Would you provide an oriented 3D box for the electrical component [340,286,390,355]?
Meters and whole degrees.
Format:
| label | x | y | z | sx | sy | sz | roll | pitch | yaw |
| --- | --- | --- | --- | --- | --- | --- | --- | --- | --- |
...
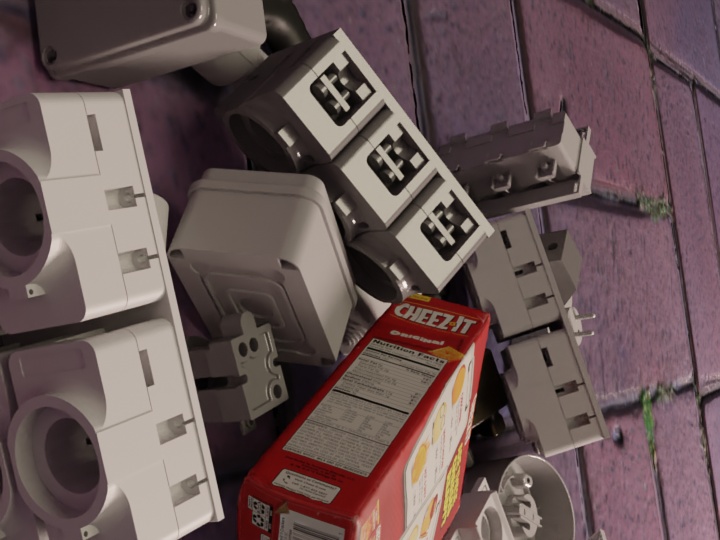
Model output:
| label | x | y | z | sx | sy | sz | roll | pitch | yaw |
| --- | --- | --- | --- | --- | --- | --- | --- | --- | --- |
| electrical component | 0.000 | 0.000 | 0.743 | 0.099 | 0.048 | 0.099 | 57 | 38 | -33 |

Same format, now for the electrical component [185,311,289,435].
| label | x | y | z | sx | sy | sz | roll | pitch | yaw |
| --- | --- | --- | --- | --- | --- | --- | --- | --- | --- |
| electrical component | -0.077 | 0.058 | 0.593 | 0.048 | 0.055 | 0.066 | -24 | 102 | -58 |

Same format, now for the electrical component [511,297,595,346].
| label | x | y | z | sx | sy | sz | roll | pitch | yaw |
| --- | --- | --- | --- | --- | --- | --- | --- | --- | --- |
| electrical component | 0.184 | 0.055 | 1.006 | 0.052 | 0.074 | 0.138 | 48 | 43 | -42 |

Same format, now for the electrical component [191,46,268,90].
| label | x | y | z | sx | sy | sz | roll | pitch | yaw |
| --- | --- | --- | --- | --- | --- | --- | --- | --- | --- |
| electrical component | -0.083 | -0.135 | 0.651 | 0.081 | 0.043 | 0.043 | 38 | 51 | -49 |

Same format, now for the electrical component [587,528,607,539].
| label | x | y | z | sx | sy | sz | roll | pitch | yaw |
| --- | --- | --- | --- | --- | --- | --- | --- | --- | --- |
| electrical component | 0.179 | 0.260 | 0.938 | 0.064 | 0.081 | 0.042 | 33 | 23 | -18 |

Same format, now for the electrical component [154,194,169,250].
| label | x | y | z | sx | sy | sz | roll | pitch | yaw |
| --- | --- | --- | --- | --- | --- | --- | --- | --- | --- |
| electrical component | -0.121 | -0.006 | 0.554 | 0.040 | 0.040 | 0.078 | 26 | 60 | -53 |

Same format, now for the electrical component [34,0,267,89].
| label | x | y | z | sx | sy | sz | roll | pitch | yaw |
| --- | --- | --- | --- | --- | --- | --- | --- | --- | --- |
| electrical component | -0.111 | -0.159 | 0.550 | 0.056 | 0.109 | 0.108 | 0 | 81 | -61 |

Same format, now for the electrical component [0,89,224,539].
| label | x | y | z | sx | sy | sz | roll | pitch | yaw |
| --- | --- | --- | --- | --- | --- | --- | --- | --- | --- |
| electrical component | -0.136 | 0.028 | 0.456 | 0.060 | 0.105 | 0.186 | -17 | 96 | -59 |

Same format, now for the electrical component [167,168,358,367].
| label | x | y | z | sx | sy | sz | roll | pitch | yaw |
| --- | --- | --- | --- | --- | --- | --- | --- | --- | --- |
| electrical component | -0.051 | -0.001 | 0.606 | 0.113 | 0.078 | 0.057 | 72 | 28 | -53 |

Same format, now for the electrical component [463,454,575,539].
| label | x | y | z | sx | sy | sz | roll | pitch | yaw |
| --- | --- | --- | --- | --- | --- | --- | --- | --- | --- |
| electrical component | 0.127 | 0.201 | 0.878 | 0.099 | 0.064 | 0.099 | 24 | 61 | -54 |

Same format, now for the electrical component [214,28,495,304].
| label | x | y | z | sx | sy | sz | roll | pitch | yaw |
| --- | --- | --- | --- | --- | --- | --- | --- | --- | --- |
| electrical component | -0.007 | -0.055 | 0.628 | 0.061 | 0.089 | 0.150 | -48 | 112 | -20 |

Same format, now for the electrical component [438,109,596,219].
| label | x | y | z | sx | sy | sz | roll | pitch | yaw |
| --- | --- | --- | --- | --- | --- | --- | --- | --- | --- |
| electrical component | 0.129 | -0.087 | 0.910 | 0.063 | 0.121 | 0.078 | 50 | 42 | -36 |

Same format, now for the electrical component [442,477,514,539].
| label | x | y | z | sx | sy | sz | roll | pitch | yaw |
| --- | --- | --- | --- | --- | --- | --- | --- | --- | --- |
| electrical component | 0.085 | 0.229 | 0.802 | 0.078 | 0.063 | 0.121 | -46 | 120 | -53 |

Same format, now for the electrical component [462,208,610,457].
| label | x | y | z | sx | sy | sz | roll | pitch | yaw |
| --- | --- | --- | --- | --- | --- | --- | --- | --- | --- |
| electrical component | 0.136 | 0.055 | 0.879 | 0.105 | 0.060 | 0.186 | 59 | 12 | -82 |
